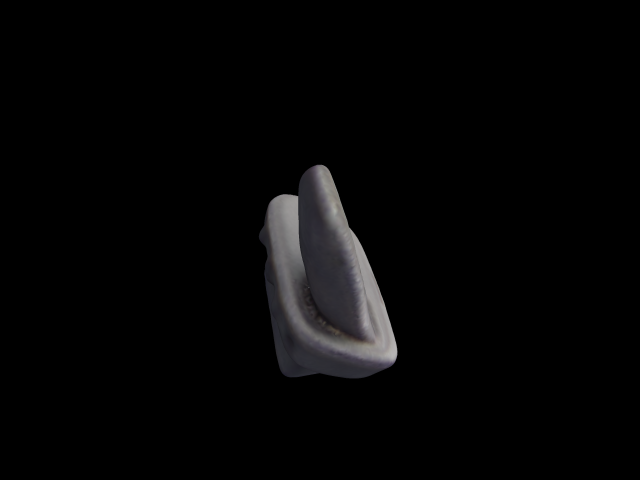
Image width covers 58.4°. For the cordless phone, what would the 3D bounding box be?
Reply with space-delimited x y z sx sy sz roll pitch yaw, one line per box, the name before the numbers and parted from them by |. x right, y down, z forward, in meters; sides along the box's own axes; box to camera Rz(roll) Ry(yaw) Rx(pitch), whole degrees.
cordless phone | 0.004 0.001 0.400 0.094 0.185 0.147 -12 50 -10
